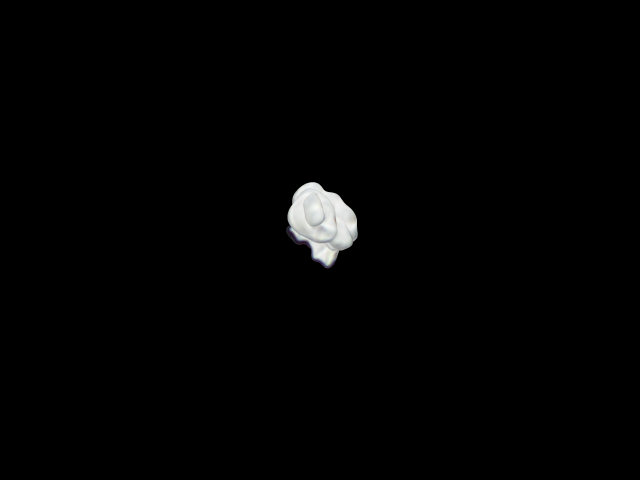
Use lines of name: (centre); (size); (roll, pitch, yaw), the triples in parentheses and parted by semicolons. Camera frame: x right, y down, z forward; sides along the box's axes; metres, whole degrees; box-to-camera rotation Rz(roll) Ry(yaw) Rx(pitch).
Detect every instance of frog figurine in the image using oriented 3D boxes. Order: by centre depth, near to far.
frog figurine: (0.003, -0.043, 0.850); (0.123, 0.140, 0.156); (-20, -30, -12)
